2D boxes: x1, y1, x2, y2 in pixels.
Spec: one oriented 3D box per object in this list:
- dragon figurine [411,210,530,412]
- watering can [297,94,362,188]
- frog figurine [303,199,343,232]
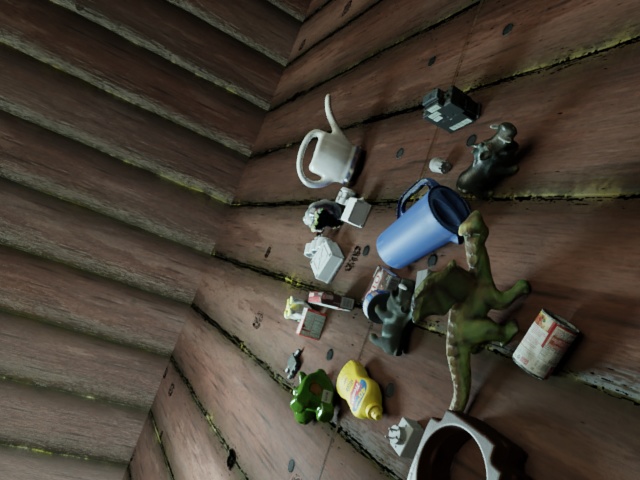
[{"bbox_3d":[0.258,0.142,0.987,0.122,0.241,0.413,8,74,61],"label":"dragon figurine"},{"bbox_3d":[0.052,-0.341,1.864,0.103,0.224,0.350,151,140,-81],"label":"watering can"},{"bbox_3d":[0.006,-0.094,1.864,0.137,0.121,0.161,-31,18,-1],"label":"frog figurine"}]
